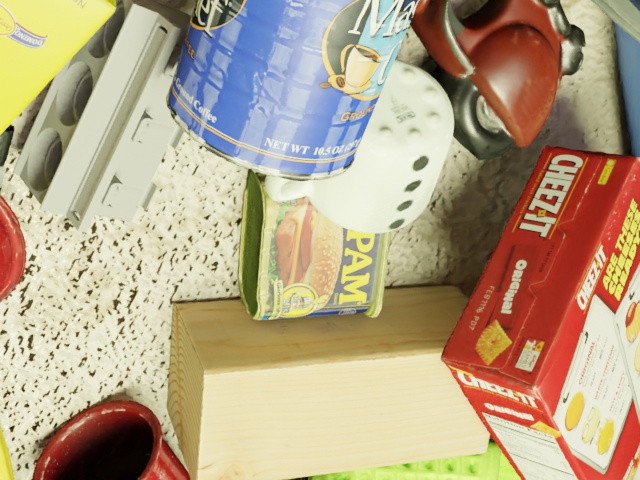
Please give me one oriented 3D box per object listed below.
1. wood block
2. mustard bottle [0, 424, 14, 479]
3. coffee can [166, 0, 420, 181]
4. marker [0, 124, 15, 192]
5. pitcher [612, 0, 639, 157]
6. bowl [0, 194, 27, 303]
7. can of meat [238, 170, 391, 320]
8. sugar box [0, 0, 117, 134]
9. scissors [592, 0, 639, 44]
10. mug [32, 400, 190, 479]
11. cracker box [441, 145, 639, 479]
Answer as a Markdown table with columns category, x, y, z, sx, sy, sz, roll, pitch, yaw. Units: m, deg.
| category | x | y | z | sx | sy | sz | roll | pitch | yaw |
| --- | --- | --- | --- | --- | --- | --- | --- | --- | --- |
| wood block | 0.009 | 0.094 | 0.717 | 0.205 | 0.090 | 0.091 | -3 | 118 | -20 |
| mustard bottle | -0.288 | 0.155 | 0.650 | 0.191 | 0.058 | 0.096 | -13 | 127 | -15 |
| coffee can | -0.007 | -0.114 | 0.510 | 0.102 | 0.103 | 0.140 | 6 | 125 | -25 |
| marker | -0.196 | -0.016 | 0.618 | 0.020 | 0.020 | 0.121 | 8 | 114 | -25 |
| pitcher | 0.264 | -0.066 | 0.705 | 0.149 | 0.145 | 0.243 | -25 | 126 | -10 |
| bowl | -0.240 | 0.017 | 0.559 | 0.162 | 0.055 | 0.162 | -1 | 138 | -1 |
| can of meat | -0.004 | 0.001 | 0.682 | 0.083 | 0.057 | 0.102 | -3 | 117 | -17 |
| sugar box | -0.195 | -0.091 | 0.541 | 0.093 | 0.048 | 0.176 | 35 | 111 | -33 |
| scissors | 0.126 | -0.189 | 0.585 | 0.202 | 0.016 | 0.096 | 34 | 77 | 7 |
| mug | -0.139 | 0.172 | 0.703 | 0.117 | 0.093 | 0.081 | -27 | 129 | 1 |
| cracker box | 0.168 | 0.068 | 0.695 | 0.164 | 0.072 | 0.213 | -61 | 141 | -22 |
